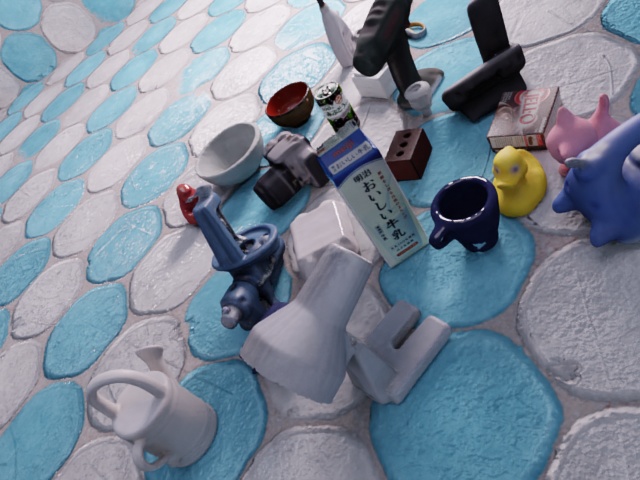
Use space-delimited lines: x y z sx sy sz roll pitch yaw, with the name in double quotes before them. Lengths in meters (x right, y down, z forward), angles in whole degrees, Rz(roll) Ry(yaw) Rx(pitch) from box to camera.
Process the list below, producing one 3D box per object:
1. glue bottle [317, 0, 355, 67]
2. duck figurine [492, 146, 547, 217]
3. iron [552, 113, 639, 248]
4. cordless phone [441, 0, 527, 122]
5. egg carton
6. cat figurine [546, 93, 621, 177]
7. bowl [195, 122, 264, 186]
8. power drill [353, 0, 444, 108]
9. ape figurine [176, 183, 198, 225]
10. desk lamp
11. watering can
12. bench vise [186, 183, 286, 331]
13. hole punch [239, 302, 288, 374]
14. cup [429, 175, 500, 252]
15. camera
"glue bottle" 0.033 -0.477 1.283 0.037 0.174 0.078 -8 49 31
"duck figurine" 0.275 -0.097 0.814 0.077 0.086 0.105 0 53 36
"iron" 0.407 -0.110 0.686 0.258 0.142 0.118 -34 40 5
"cordless phone" 0.255 -0.306 0.949 0.147 0.186 0.094 -35 40 4
"egg carton" 0.009 0.003 0.930 0.107 0.070 0.150 -28 41 12
"cat figurine" 0.354 -0.141 0.772 0.128 0.118 0.067 -47 41 -10
"bowl" -0.181 -0.172 1.230 0.167 0.075 0.167 -20 43 20
"power drill" 0.152 -0.363 1.060 0.075 0.209 0.230 10 59 42
"ape figurine" -0.265 -0.080 1.192 0.075 0.092 0.078 22 68 46
"desk lamp" 0.031 0.115 0.695 0.203 0.214 0.117 -49 41 -13
"watering can" -0.242 0.230 0.804 0.101 0.195 0.172 -38 40 0
"bench vise" -0.124 0.025 0.890 0.121 0.220 0.207 -28 41 12
"hole punch" -0.068 0.144 0.838 0.100 0.091 0.109 15 63 44
"cup" 0.201 -0.016 0.786 0.118 0.095 0.091 -49 41 -13
"camera" -0.073 -0.135 1.096 0.137 0.101 0.142 -44 40 -7
